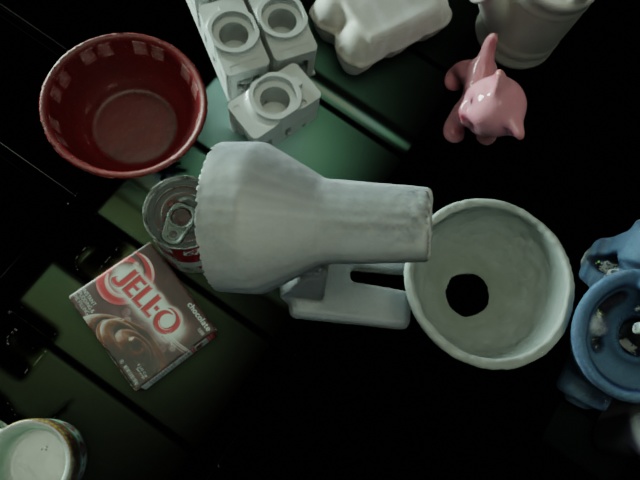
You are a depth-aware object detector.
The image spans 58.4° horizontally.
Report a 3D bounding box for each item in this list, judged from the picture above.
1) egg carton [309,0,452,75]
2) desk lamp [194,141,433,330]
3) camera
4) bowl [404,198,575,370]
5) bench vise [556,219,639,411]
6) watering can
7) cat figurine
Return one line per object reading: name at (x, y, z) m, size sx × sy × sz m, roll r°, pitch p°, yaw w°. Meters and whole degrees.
egg carton at (0.069, -0.258, 0.651) m, size 0.150 × 0.069 × 0.107 m, roll -31°, pitch 80°, yaw -14°
desk lamp at (0.005, 0.002, 0.494) m, size 0.203 × 0.213 × 0.118 m, roll 7°, pitch 73°, yaw -4°
camera at (0.322, 0.230, 0.525) m, size 0.137 × 0.101 × 0.143 m, roll -42°, pitch 82°, yaw -15°
bowl at (0.158, 0.047, 0.572) m, size 0.167 × 0.074 × 0.167 m, roll 2°, pitch 74°, yaw -6°
bench vise at (0.295, 0.047, 0.512) m, size 0.121 × 0.219 × 0.207 m, roll 9°, pitch 73°, yaw -4°
watering can at (0.241, -0.274, 0.610) m, size 0.173 × 0.194 × 0.101 m, roll -36°, pitch 81°, yaw -14°
cat figurine at (0.180, -0.156, 0.609) m, size 0.067 × 0.117 × 0.128 m, roll 4°, pitch 74°, yaw -5°
